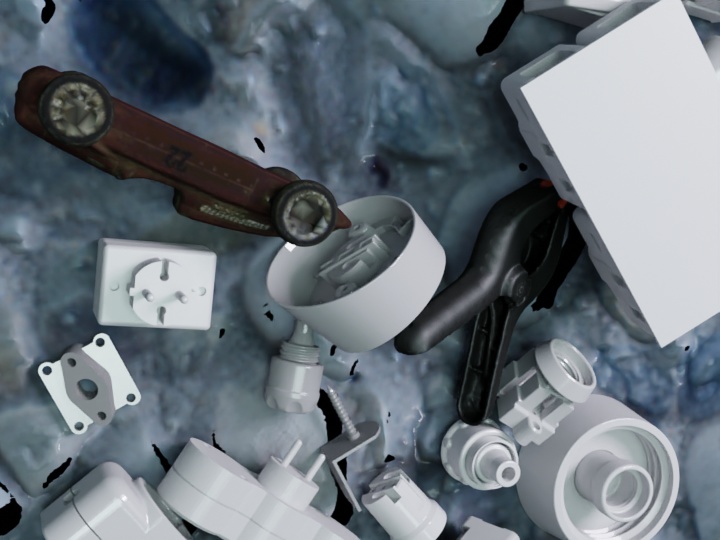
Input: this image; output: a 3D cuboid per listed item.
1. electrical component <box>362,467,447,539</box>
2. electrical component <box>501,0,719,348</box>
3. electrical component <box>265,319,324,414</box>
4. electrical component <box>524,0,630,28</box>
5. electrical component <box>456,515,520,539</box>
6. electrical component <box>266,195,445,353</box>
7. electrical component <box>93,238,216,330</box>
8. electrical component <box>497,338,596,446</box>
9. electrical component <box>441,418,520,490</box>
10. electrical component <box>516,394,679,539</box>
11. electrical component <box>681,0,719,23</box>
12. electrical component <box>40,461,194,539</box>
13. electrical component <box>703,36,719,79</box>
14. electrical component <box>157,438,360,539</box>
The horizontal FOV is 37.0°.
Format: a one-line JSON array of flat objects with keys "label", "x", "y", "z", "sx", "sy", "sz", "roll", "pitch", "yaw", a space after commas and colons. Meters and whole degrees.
[{"label": "electrical component", "x": 0.029, "y": 0.160, "z": 0.718, "sx": 0.040, "sy": 0.040, "sz": 0.046, "roll": -42, "pitch": 103, "yaw": -8}, {"label": "electrical component", "x": 0.179, "y": -0.062, "z": 0.669, "sx": 0.105, "sy": 0.060, "sz": 0.186, "roll": -32, "pitch": 105, "yaw": 0}, {"label": "electrical component", "x": -0.039, "y": 0.058, "z": 0.682, "sx": 0.035, "sy": 0.035, "sz": 0.061, "roll": 10, "pitch": 92, "yaw": -20}, {"label": "electrical component", "x": 0.150, "y": -0.187, "z": 0.694, "sx": 0.096, "sy": 0.062, "sz": 0.061, "roll": 3, "pitch": 97, "yaw": -19}, {"label": "electrical component", "x": 0.076, "y": 0.203, "z": 0.723, "sx": 0.064, "sy": 0.081, "sz": 0.042, "roll": -39, "pitch": 127, "yaw": -38}, {"label": "electrical component", "x": 0.000, "y": 0.000, "z": 0.655, "sx": 0.099, "sy": 0.099, "sz": 0.064, "roll": -49, "pitch": 115, "yaw": -6}, {"label": "electrical component", "x": -0.118, "y": 0.011, "z": 0.626, "sx": 0.066, "sy": 0.077, "sz": 0.047, "roll": 4, "pitch": 97, "yaw": -19}, {"label": "electrical component", "x": 0.124, "y": 0.078, "z": 0.722, "sx": 0.048, "sy": 0.066, "sz": 0.055, "roll": 33, "pitch": 120, "yaw": -20}, {"label": "electrical component", "x": 0.086, "y": 0.127, "z": 0.719, "sx": 0.048, "sy": 0.062, "sz": 0.048, "roll": -3, "pitch": 99, "yaw": -18}, {"label": "electrical component", "x": 0.171, "y": 0.146, "z": 0.752, "sx": 0.108, "sy": 0.060, "sz": 0.108, "roll": -3, "pitch": 99, "yaw": -18}, {"label": "electrical component", "x": 0.242, "y": -0.194, "z": 0.723, "sx": 0.081, "sy": 0.064, "sz": 0.042, "roll": 10, "pitch": 96, "yaw": -20}, {"label": "electrical component", "x": -0.140, "y": 0.167, "z": 0.654, "sx": 0.059, "sy": 0.054, "sz": 0.095, "roll": -39, "pitch": 108, "yaw": -9}, {"label": "electrical component", "x": 0.232, "y": -0.124, "z": 0.743, "sx": 0.065, "sy": 0.044, "sz": 0.044, "roll": -40, "pitch": 108, "yaw": -4}, {"label": "electrical component", "x": -0.051, "y": 0.143, "z": 0.681, "sx": 0.138, "sy": 0.052, "sz": 0.073, "roll": 35, "pitch": 86, "yaw": -19}]
